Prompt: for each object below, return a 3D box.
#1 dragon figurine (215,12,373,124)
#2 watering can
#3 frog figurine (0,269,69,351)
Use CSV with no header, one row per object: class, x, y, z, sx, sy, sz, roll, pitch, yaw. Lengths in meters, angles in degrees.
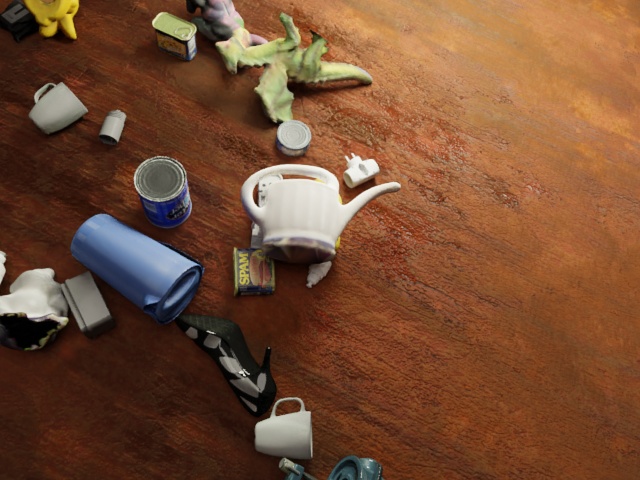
dragon figurine,-0.062,-0.401,1.279,0.407,0.242,0.123,25,4,-29
watering can,0.003,-0.055,1.088,0.347,0.228,0.102,5,-23,-5
frog figurine,-0.559,0.128,0.985,0.138,0.120,0.162,-5,33,-30
